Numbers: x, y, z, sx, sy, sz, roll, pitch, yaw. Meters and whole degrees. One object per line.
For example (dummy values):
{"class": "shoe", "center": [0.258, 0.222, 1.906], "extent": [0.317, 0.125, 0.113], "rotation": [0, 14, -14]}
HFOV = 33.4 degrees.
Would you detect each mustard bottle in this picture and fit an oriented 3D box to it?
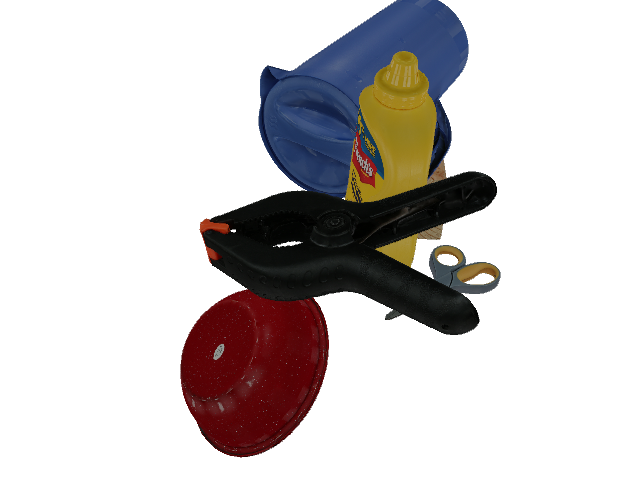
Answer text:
{"class": "mustard bottle", "center": [0.055, -0.066, 0.846], "extent": [0.058, 0.096, 0.192], "rotation": [-5, -44, -11]}

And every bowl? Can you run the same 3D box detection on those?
{"class": "bowl", "center": [-0.071, 0.104, 0.933], "extent": [0.162, 0.162, 0.055], "rotation": [0, -23, 43]}

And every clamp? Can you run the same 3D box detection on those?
{"class": "clamp", "center": [0.015, 0.009, 0.593], "extent": [0.171, 0.039, 0.120], "rotation": [-6, 34, 10]}

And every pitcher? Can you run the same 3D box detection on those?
{"class": "pitcher", "center": [0.062, -0.150, 1.089], "extent": [0.145, 0.149, 0.242], "rotation": [8, 37, 34]}

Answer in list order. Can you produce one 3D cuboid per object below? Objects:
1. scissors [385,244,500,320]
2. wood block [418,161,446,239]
{"class": "scissors", "center": [0.127, 0.046, 1.255], "extent": [0.201, 0.016, 0.096], "rotation": [-11, 40, -35]}
{"class": "wood block", "center": [0.124, -0.090, 1.500], "extent": [0.091, 0.090, 0.206], "rotation": [3, 29, 0]}
